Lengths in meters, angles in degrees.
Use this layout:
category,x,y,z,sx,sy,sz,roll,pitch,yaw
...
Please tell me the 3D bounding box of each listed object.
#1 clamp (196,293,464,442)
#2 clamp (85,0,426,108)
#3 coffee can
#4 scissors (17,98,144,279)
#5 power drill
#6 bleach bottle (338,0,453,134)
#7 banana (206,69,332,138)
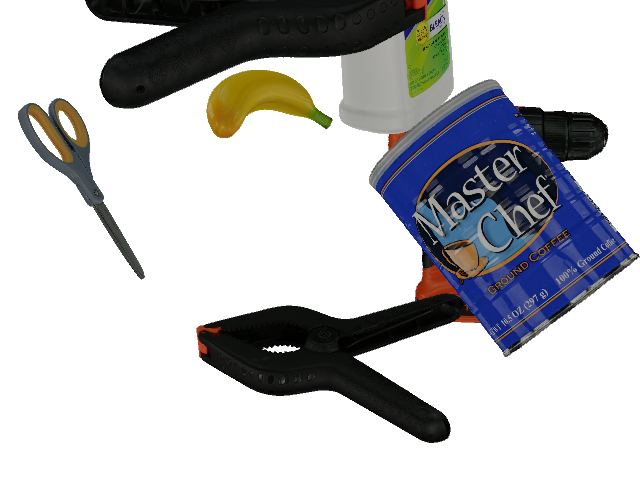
category,x,y,z,sx,sy,sz,roll,pitch,yaw
clamp,0.011,0.081,0.822,0.210,0.036,0.164,7,31,16
clamp,-0.030,-0.102,0.502,0.171,0.039,0.120,-7,41,-1
coffee can,0.112,-0.014,0.664,0.102,0.140,0.103,-36,-10,-8
scissors,-0.226,-0.061,1.065,0.016,0.201,0.096,-25,27,23
power drill,0.151,-0.024,0.924,0.184,0.188,0.057,1,14,9
bleach bottle,0.049,-0.211,0.776,0.068,0.251,0.102,15,38,32
banana,-0.055,-0.126,0.963,0.070,0.037,0.197,36,24,19
